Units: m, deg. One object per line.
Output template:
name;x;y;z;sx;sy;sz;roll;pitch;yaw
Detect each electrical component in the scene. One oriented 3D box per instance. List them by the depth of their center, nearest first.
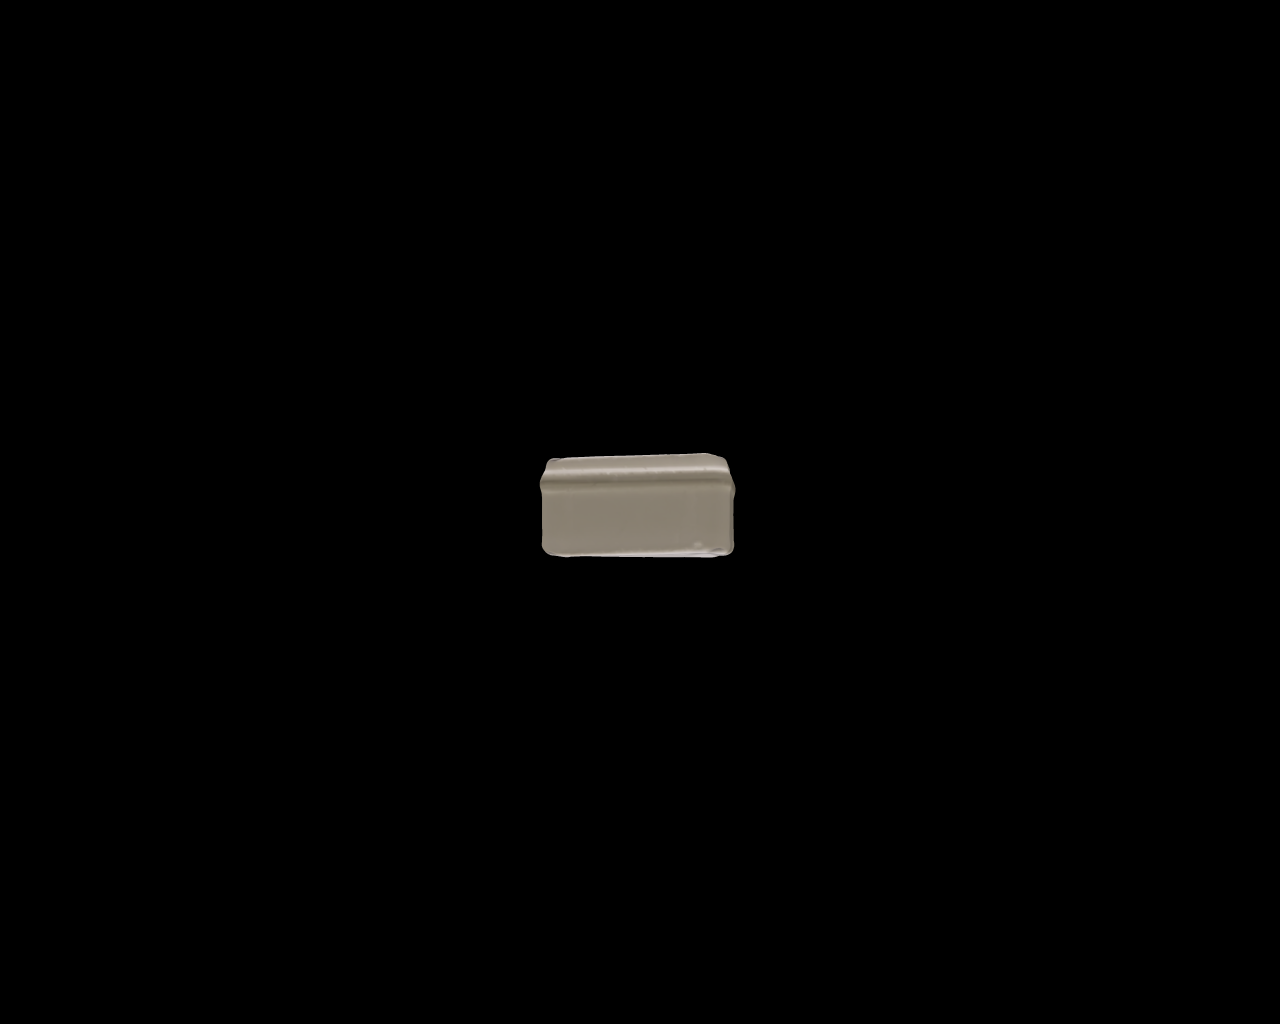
electrical component;0.001;-0.003;0.650;0.113;0.057;0.078;0;-4;7
